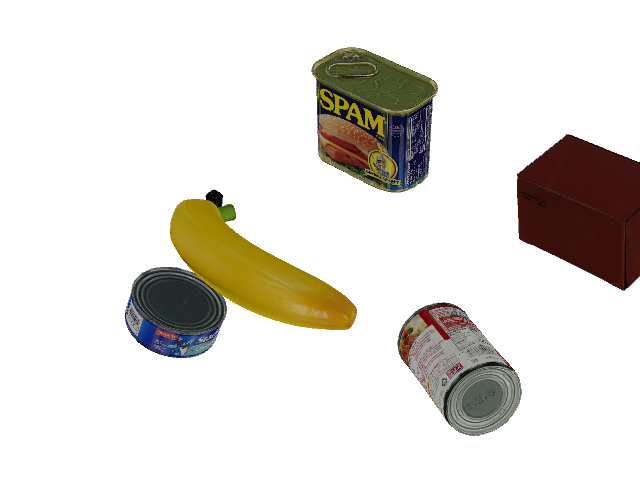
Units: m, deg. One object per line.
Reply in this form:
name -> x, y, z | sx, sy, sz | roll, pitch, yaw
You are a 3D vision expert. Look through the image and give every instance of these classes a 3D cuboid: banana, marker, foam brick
banana -> -0.050, 0.009, 0.677 | 0.069, 0.037, 0.198 | -10, 27, -25
marker -> -0.119, -0.007, 1.199 | 0.020, 0.121, 0.020 | 2, 41, -2
foam brick -> 0.161, -0.018, 0.626 | 0.051, 0.053, 0.078 | -36, 46, -26

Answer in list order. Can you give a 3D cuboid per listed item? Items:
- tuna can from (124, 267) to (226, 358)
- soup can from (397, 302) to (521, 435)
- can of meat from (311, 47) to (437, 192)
tuna can -> -0.128, 0.064, 0.943 | 0.086, 0.034, 0.086 | 16, 34, -11
soup can -> 0.113, 0.104, 0.874 | 0.068, 0.068, 0.102 | 0, 25, -19
can of meat -> 0.042, -0.096, 0.860 | 0.102, 0.084, 0.057 | 30, 50, 32
